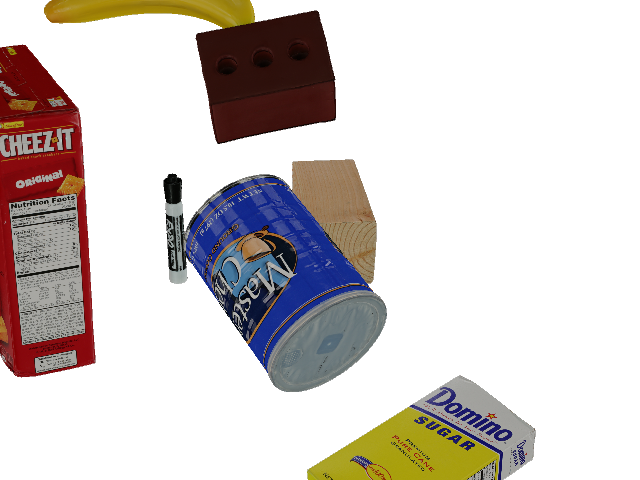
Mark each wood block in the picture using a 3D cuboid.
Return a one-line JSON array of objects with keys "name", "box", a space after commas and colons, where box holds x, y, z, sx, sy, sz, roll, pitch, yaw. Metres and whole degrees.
[{"name": "wood block", "box": [0.014, -0.028, 1.428, 0.090, 0.090, 0.206, -2, 27, -6]}]

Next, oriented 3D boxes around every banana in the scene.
[{"name": "banana", "box": [-0.136, -0.202, 0.907, 0.198, 0.069, 0.037, 10, -42, 16]}]

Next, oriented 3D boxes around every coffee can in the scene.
[{"name": "coffee can", "box": [-0.029, 0.032, 0.829, 0.102, 0.103, 0.140, 0, 42, -45]}]

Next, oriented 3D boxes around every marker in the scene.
[{"name": "marker", "box": [-0.149, -0.012, 1.091, 0.020, 0.121, 0.020, 0, 29, 0]}]

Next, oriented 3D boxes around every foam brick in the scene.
[{"name": "foam brick", "box": [-0.033, -0.100, 0.656, 0.078, 0.053, 0.051, -12, -21, -2]}]

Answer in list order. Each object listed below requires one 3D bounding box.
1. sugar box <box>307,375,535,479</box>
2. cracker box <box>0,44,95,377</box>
[{"name": "sugar box", "box": [0.086, 0.187, 0.893, 0.176, 0.048, 0.093, -29, 44, -27]}, {"name": "cracker box", "box": [-0.236, -0.025, 0.833, 0.072, 0.214, 0.164, -11, 30, -25]}]
